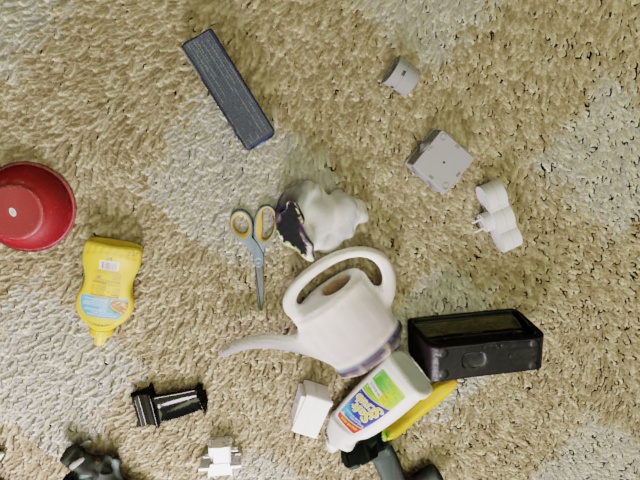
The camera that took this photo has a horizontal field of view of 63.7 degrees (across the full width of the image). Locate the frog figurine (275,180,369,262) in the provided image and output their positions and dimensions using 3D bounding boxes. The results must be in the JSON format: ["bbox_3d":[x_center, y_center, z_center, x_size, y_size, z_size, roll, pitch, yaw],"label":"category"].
[{"bbox_3d":[0.003,-0.047,0.926,0.161,0.121,0.137,-30,96,-37],"label":"frog figurine"}]

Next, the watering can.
[{"bbox_3d":[0.007,0.163,0.946,0.347,0.105,0.222,-37,104,1],"label":"watering can"}]
